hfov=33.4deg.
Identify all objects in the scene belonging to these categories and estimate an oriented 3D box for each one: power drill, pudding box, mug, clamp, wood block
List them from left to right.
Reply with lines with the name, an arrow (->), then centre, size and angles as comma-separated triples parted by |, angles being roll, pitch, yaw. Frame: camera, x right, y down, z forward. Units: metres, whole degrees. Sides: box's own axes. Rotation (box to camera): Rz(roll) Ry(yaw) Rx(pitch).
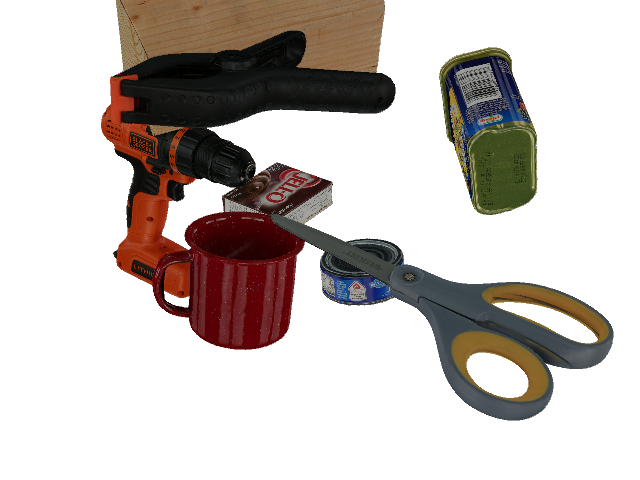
power drill -> -0.148, -0.038, 1.100 | 0.185, 0.188, 0.057 | 24, 33, 28
mug -> -0.073, 0.033, 0.836 | 0.117, 0.081, 0.093 | -4, 27, -19
clamp -> -0.052, -0.102, 0.667 | 0.171, 0.039, 0.120 | -6, 22, -23
wood block -> -0.059, -0.173, 0.910 | 0.205, 0.090, 0.091 | -17, -35, -17
pudding box -> -0.052, -0.050, 1.324 | 0.090, 0.039, 0.113 | 21, 40, 31

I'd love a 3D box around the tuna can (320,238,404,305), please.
tuna can -> 0.043, 0.030, 1.072 | 0.086, 0.034, 0.086 | -6, 25, 2

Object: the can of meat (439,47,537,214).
can of meat -> 0.132, -0.082, 0.826 | 0.057, 0.084, 0.102 | -13, -39, 3

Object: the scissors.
scissors -> 0.046, 0.037, 0.552 | 0.202, 0.016, 0.096 | 14, 43, 19
